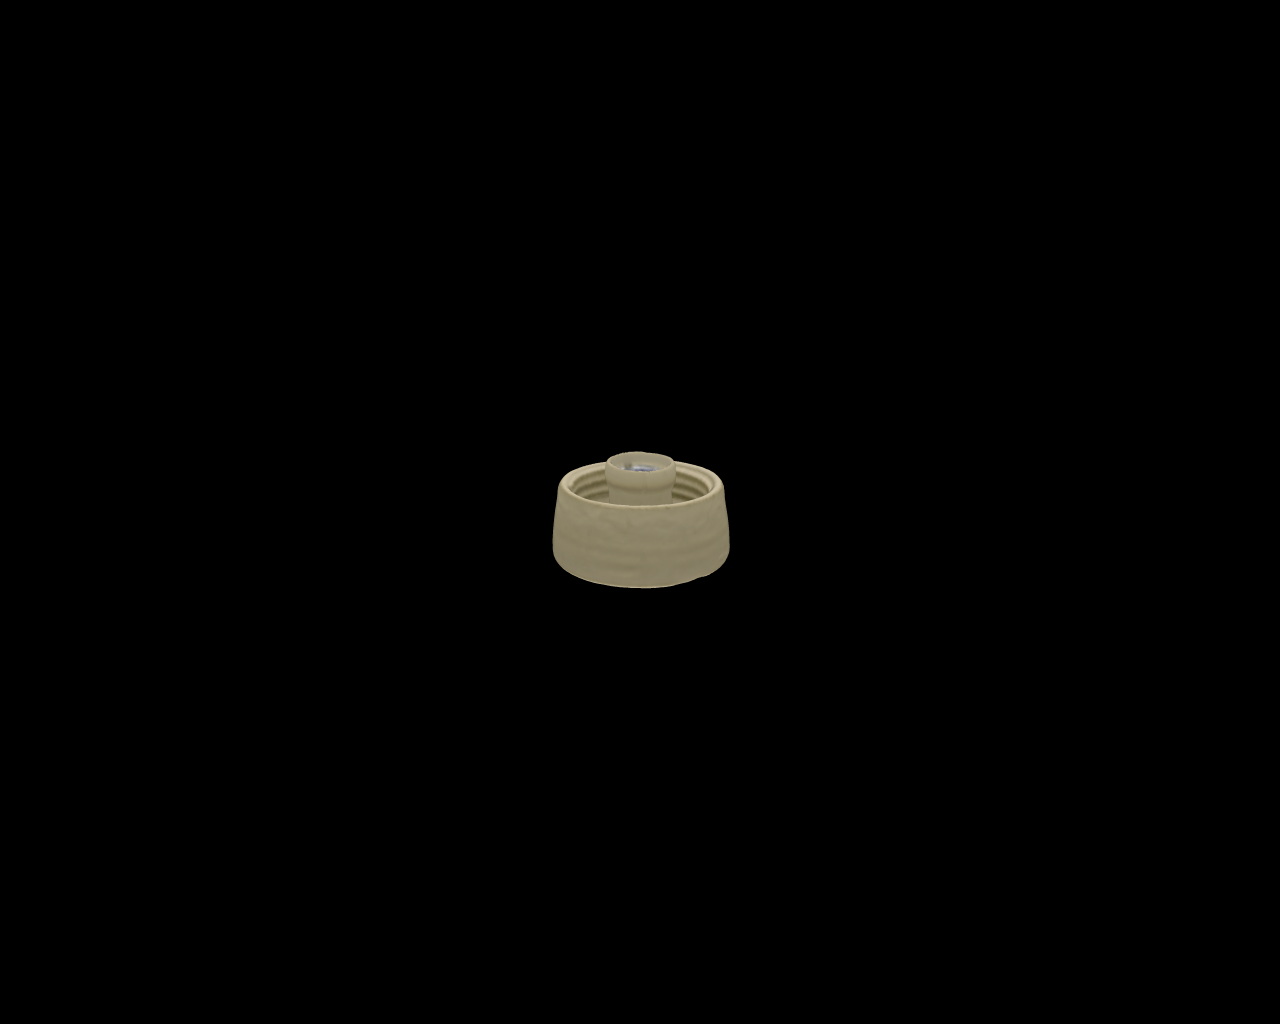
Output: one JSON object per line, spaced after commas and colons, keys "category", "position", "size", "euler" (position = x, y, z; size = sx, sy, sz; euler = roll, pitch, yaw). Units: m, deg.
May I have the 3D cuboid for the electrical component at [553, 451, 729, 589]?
{"category": "electrical component", "position": [0.001, -0.003, 0.650], "size": [0.108, 0.060, 0.108], "euler": [0, 20, 0]}
